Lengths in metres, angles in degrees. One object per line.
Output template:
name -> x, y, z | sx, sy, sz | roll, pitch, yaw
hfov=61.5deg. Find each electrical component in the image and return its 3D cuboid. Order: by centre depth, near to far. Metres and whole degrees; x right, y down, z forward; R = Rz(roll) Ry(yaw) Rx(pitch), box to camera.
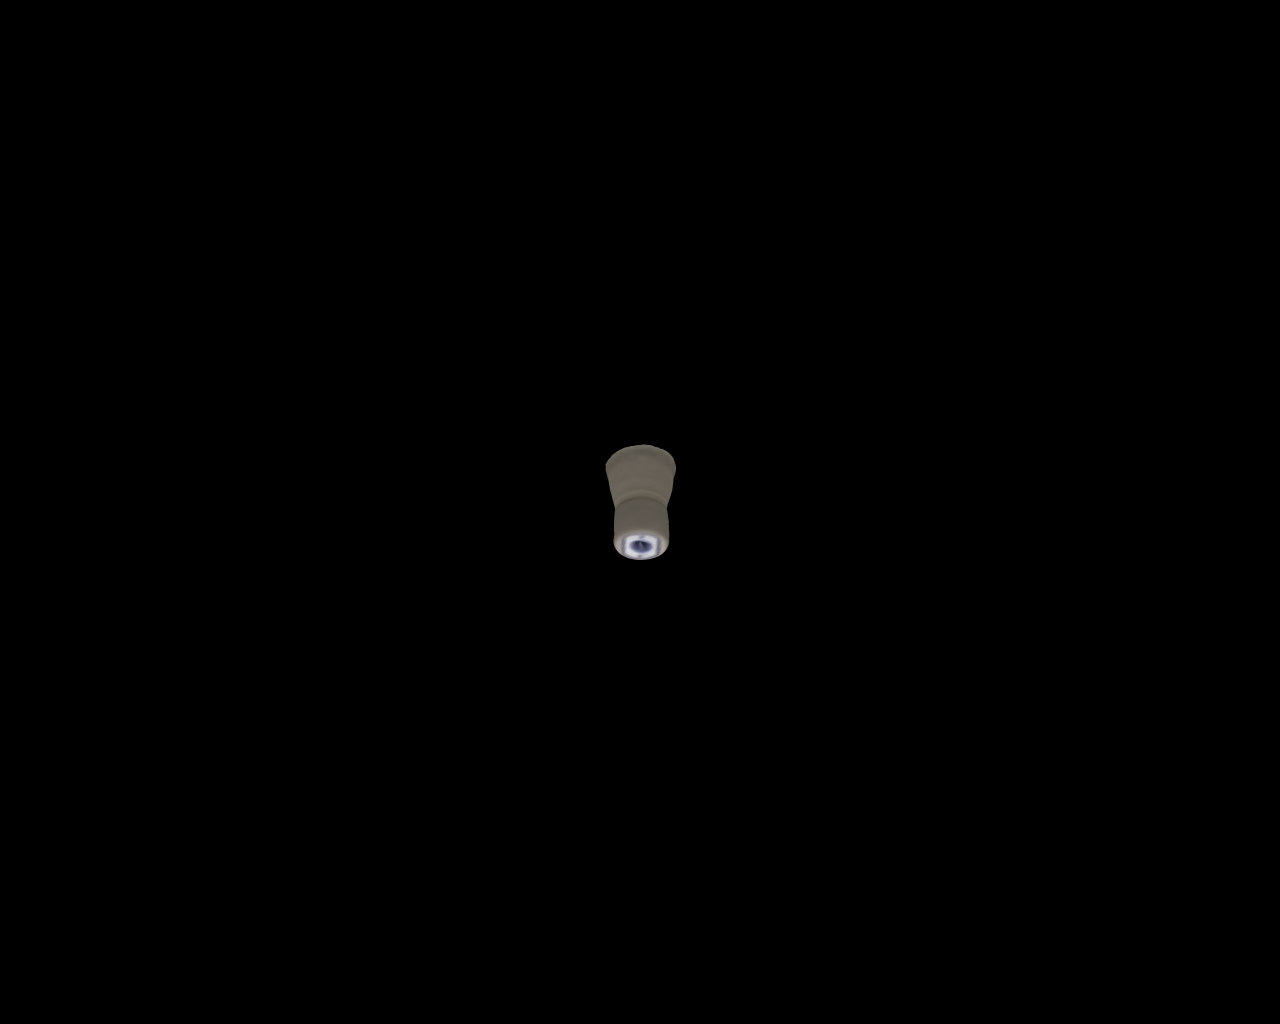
electrical component -> 0.001, -0.003, 0.650 | 0.044, 0.065, 0.044 | 0, -37, 0
